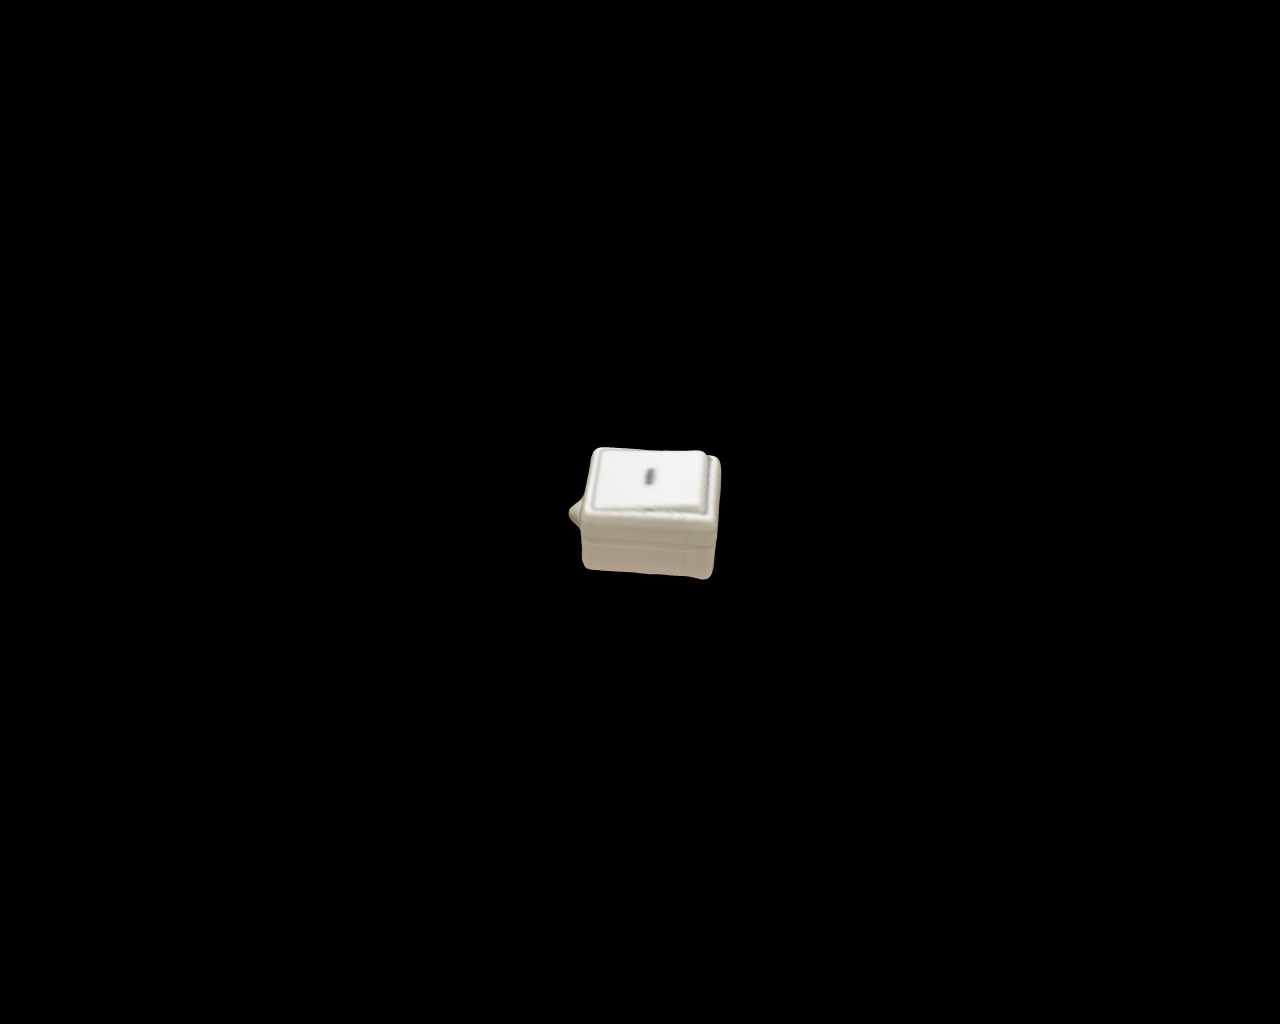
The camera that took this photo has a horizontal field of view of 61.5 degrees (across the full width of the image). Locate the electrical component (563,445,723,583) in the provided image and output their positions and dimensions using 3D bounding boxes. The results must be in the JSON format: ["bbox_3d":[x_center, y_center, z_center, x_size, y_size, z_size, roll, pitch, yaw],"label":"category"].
[{"bbox_3d":[0.001,-0.003,0.650,0.096,0.062,0.061,4,-43,4],"label":"electrical component"}]
